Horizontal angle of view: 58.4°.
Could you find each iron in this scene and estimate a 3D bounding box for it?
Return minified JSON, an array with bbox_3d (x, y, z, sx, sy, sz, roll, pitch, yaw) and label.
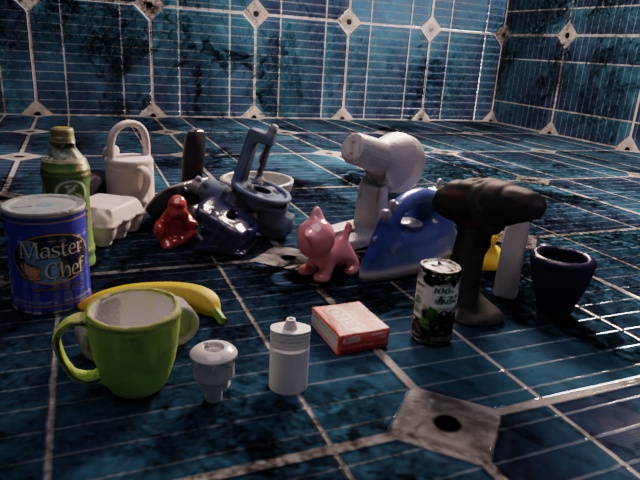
[{"bbox_3d":[0.152,-0.025,1.006,0.118,0.141,0.259,17,23,34],"label":"iron"}]

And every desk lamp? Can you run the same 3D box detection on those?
[{"bbox_3d":[0.104,-0.106,1.128,0.117,0.214,0.204,20,25,41],"label":"desk lamp"}]

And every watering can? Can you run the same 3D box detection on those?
[{"bbox_3d":[-0.409,-0.158,1.214,0.172,0.194,0.101,11,20,22],"label":"watering can"}]

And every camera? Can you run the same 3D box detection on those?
[{"bbox_3d":[-0.501,-0.118,1.225,0.142,0.101,0.137,16,22,32],"label":"camera"}]

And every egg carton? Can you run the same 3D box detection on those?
[{"bbox_3d":[-0.399,-0.040,1.061,0.107,0.069,0.150,7,19,9],"label":"egg carton"}]

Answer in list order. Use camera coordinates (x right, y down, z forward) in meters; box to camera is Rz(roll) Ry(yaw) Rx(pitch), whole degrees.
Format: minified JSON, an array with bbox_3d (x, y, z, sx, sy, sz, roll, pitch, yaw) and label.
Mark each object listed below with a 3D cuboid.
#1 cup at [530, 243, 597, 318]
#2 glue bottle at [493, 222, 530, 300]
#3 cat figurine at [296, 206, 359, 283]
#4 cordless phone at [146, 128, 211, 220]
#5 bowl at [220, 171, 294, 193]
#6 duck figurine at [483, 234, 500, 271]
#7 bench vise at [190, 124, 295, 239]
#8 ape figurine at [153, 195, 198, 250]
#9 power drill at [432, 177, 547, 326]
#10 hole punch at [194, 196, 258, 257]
[{"bbox_3d":[0.351,0.061,0.862,0.092,0.095,0.117,2,19,-6],"label":"cup"},{"bbox_3d":[0.308,0.003,0.903,0.037,0.173,0.078,11,20,22],"label":"glue bottle"},{"bbox_3d":[0.009,0.003,0.932,0.128,0.118,0.067,-14,25,-42],"label":"cat figurine"},{"bbox_3d":[-0.288,-0.136,1.186,0.094,0.185,0.148,12,20,23],"label":"cordless phone"},{"bbox_3d":[-0.143,-0.106,1.299,0.167,0.075,0.167,3,18,-1],"label":"bowl"},{"bbox_3d":[0.301,0.000,1.049,0.077,0.086,0.104,4,18,1],"label":"duck figurine"},{"bbox_3d":[-0.148,-0.114,1.092,0.207,0.220,0.121,2,19,-6],"label":"bench vise"},{"bbox_3d":[-0.261,-0.036,1.040,0.078,0.092,0.076,1,19,-6],"label":"ape figurine"},{"bbox_3d":[0.227,0.009,0.813,0.076,0.208,0.229,-3,19,-17],"label":"power drill"},{"bbox_3d":[-0.166,-0.028,1.034,0.101,0.091,0.109,6,19,8],"label":"hole punch"}]
